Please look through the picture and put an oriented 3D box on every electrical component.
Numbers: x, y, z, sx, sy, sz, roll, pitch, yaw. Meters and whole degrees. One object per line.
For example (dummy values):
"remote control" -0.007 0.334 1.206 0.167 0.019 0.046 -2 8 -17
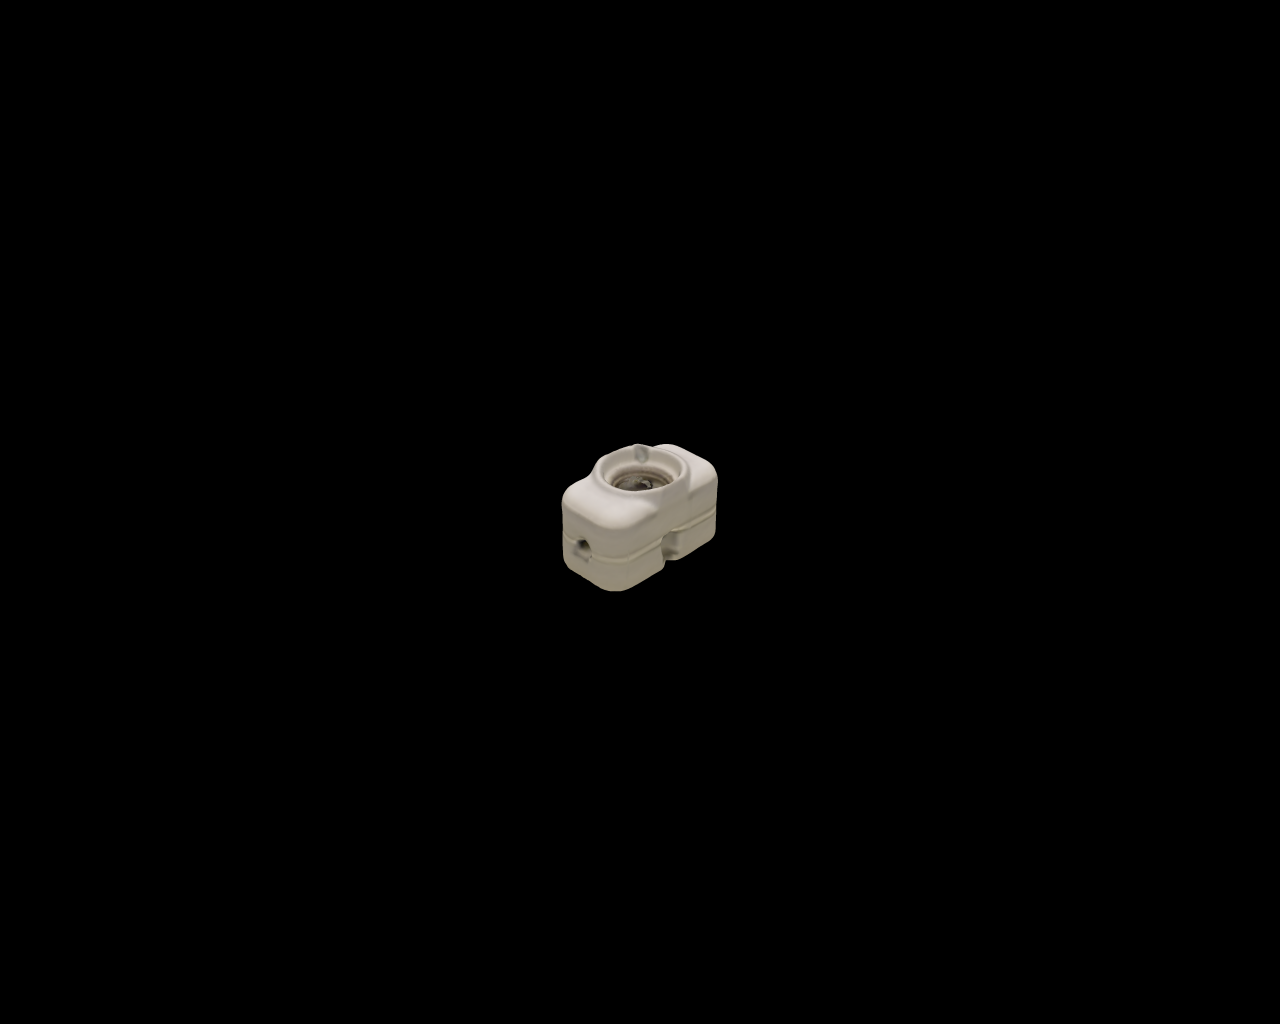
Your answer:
"electrical component" 0.001 -0.003 0.650 0.095 0.059 0.054 -27 42 -36
